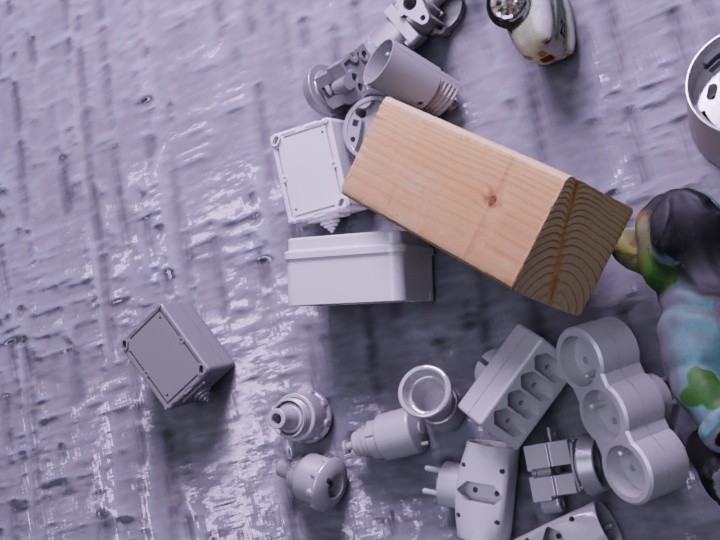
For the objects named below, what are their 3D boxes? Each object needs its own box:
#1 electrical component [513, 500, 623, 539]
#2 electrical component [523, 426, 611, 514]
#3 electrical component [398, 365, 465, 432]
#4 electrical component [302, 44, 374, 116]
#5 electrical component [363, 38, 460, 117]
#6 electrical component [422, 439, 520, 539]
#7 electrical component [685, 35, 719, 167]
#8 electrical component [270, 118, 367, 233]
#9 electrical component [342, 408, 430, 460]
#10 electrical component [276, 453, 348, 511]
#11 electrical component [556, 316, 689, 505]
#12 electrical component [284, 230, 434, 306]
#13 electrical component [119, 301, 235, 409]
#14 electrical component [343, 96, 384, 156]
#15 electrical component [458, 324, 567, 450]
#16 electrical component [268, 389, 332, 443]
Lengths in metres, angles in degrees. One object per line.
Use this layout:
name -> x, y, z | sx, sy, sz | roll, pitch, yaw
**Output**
electrical component -> 0.168, 0.230, 0.830 | 0.077, 0.043, 0.079 | -32, 72, 21
electrical component -> 0.164, 0.154, 0.838 | 0.055, 0.048, 0.066 | -16, 79, 33
electrical component -> 0.062, 0.109, 0.882 | 0.044, 0.065, 0.044 | -9, 64, 18
electrical component -> -0.017, -0.166, 0.953 | 0.055, 0.066, 0.048 | -20, 109, 40
electrical component -> 0.048, -0.158, 0.913 | 0.043, 0.081, 0.043 | -44, 31, 35
electrical component -> 0.088, 0.177, 0.875 | 0.079, 0.043, 0.077 | 5, 88, 27
electrical component -> 0.292, -0.129, 0.801 | 0.099, 0.064, 0.099 | -9, 67, 23
electrical component -> -0.031, -0.080, 0.953 | 0.062, 0.061, 0.096 | -14, 87, 25
electrical component -> 0.021, 0.142, 0.914 | 0.078, 0.040, 0.040 | -18, 77, 24
electrical component -> -0.045, 0.181, 0.944 | 0.062, 0.048, 0.048 | 13, 91, 35
electrical component -> 0.209, 0.100, 0.811 | 0.052, 0.074, 0.138 | -44, 64, 57
electrical component -> 0.000, 0.000, 0.917 | 0.113, 0.078, 0.057 | -4, 87, 27
electrical component -> -0.165, 0.083, 1.007 | 0.062, 0.061, 0.096 | -43, 76, 18
electrical component -> 0.020, -0.119, 0.935 | 0.055, 0.047, 0.055 | -3, 84, 27
electrical component -> 0.117, 0.087, 0.864 | 0.083, 0.047, 0.076 | -54, 28, 0
electrical component -> -0.057, 0.129, 0.943 | 0.048, 0.062, 0.048 | -3, 84, 27
